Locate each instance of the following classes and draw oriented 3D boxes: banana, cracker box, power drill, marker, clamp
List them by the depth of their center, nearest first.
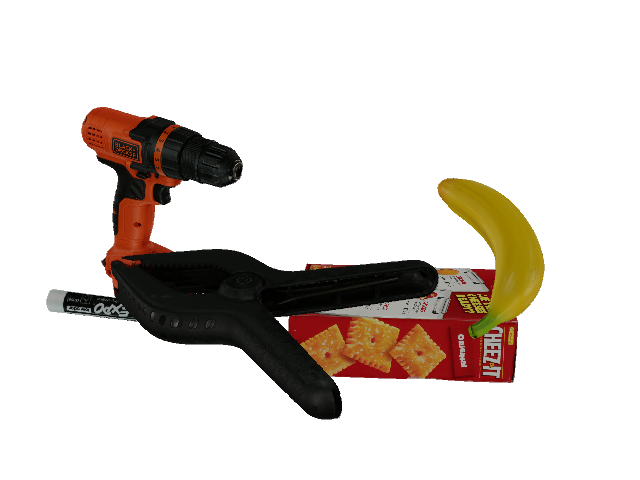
[{"bbox_3d":[-0.038,0.037,0.679,0.210,0.036,0.164,14,30,30],"label":"clamp"},{"bbox_3d":[0.141,0.001,0.864,0.069,0.037,0.198,-5,36,1],"label":"banana"},{"bbox_3d":[-0.166,0.056,0.876,0.121,0.020,0.020,6,1,13],"label":"marker"},{"bbox_3d":[0.082,0.081,1.070,0.214,0.072,0.164,2,16,5],"label":"cracker box"},{"bbox_3d":[-0.160,-0.034,1.089,0.185,0.188,0.057,20,32,26],"label":"power drill"}]
